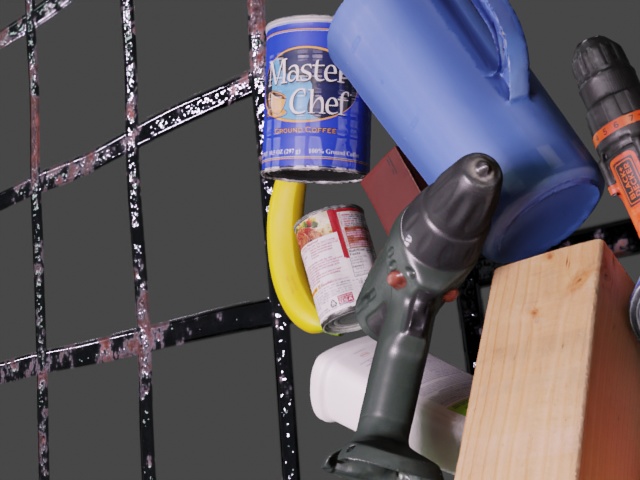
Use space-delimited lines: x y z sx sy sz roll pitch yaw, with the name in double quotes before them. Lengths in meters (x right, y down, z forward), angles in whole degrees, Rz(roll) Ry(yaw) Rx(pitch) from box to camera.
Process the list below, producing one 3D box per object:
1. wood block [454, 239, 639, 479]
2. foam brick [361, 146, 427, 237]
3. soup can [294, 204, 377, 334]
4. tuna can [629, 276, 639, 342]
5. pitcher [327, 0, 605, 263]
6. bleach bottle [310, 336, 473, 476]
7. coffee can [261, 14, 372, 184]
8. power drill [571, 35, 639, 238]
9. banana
"wood block" 0.161 0.112 0.717 0.090 0.090 0.206 -19 38 36
"foam brick" 0.082 -0.035 0.929 0.053 0.051 0.078 -46 55 34
"soup can" 0.021 0.027 0.977 0.069 0.068 0.102 -34 62 40
"tuna can" 0.252 0.046 0.714 0.086 0.033 0.086 16 126 23
"pitcher" 0.117 -0.110 0.839 0.145 0.149 0.243 -39 60 14
"bleach bottle" 0.108 0.147 0.842 0.251 0.102 0.068 22 120 47
"coffee can" -0.002 -0.128 0.992 0.103 0.102 0.140 -2 84 47
"power drill" 0.263 -0.095 0.718 0.188 0.057 0.184 -40 64 49
"banana" -0.021 0.011 1.051 0.070 0.037 0.198 -23 69 25
